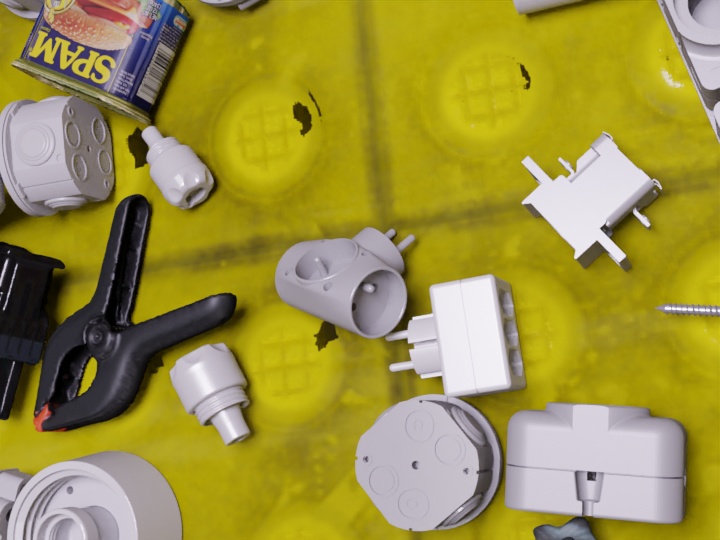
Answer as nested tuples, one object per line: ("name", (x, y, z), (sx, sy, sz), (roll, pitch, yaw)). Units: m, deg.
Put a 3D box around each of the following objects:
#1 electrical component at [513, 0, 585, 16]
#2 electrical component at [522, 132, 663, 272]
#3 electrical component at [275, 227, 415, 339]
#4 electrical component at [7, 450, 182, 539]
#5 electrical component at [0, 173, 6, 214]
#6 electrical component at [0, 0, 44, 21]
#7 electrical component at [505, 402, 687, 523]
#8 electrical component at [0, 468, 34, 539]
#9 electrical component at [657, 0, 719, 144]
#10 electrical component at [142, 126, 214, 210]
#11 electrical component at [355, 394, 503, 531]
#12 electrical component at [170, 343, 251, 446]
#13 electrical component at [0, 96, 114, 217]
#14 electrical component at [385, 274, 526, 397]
("electrical component", (0.131, -0.182, 0.638), (0.081, 0.043, 0.043), (-10, 80, 19))
("electrical component", (0.135, -0.041, 0.621), (0.064, 0.042, 0.081), (-44, 72, 7))
("electrical component", (0.000, 0.000, 0.658), (0.079, 0.044, 0.077), (-40, 34, -24))
("electrical component", (-0.178, 0.173, 0.700), (0.108, 0.060, 0.108), (-3, 82, 20))
("electrical component", (-0.291, -0.063, 0.748), (0.138, 0.052, 0.073), (-23, 73, 52))
("electrical component", (-0.239, -0.225, 0.776), (0.080, 0.051, 0.080), (-3, 83, 20))
("electrical component", (0.131, 0.105, 0.598), (0.095, 0.054, 0.059), (1, 84, 20))
("electrical component", (-0.257, 0.171, 0.732), (0.057, 0.058, 0.078), (13, 88, 18))
("electrical component", (0.239, -0.108, 0.580), (0.105, 0.060, 0.186), (-23, 76, 16))
("electrical component", (-0.127, -0.072, 0.725), (0.035, 0.035, 0.061), (-42, 69, 11))
("electrical component", (0.040, 0.113, 0.632), (0.080, 0.051, 0.080), (-3, 83, 20))
("electrical component", (-0.092, 0.081, 0.689), (0.043, 0.043, 0.062), (-33, 74, 14))
("electrical component", (-0.207, -0.078, 0.732), (0.051, 0.080, 0.080), (-8, 81, 14))
("electrical component", (0.052, 0.043, 0.638), (0.077, 0.047, 0.065), (-11, 80, 19))
